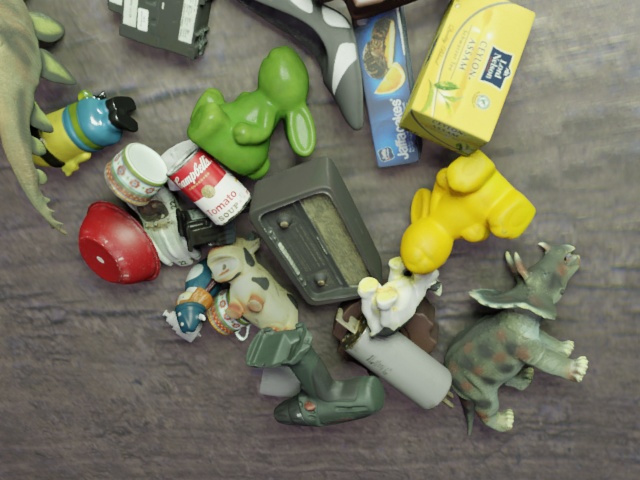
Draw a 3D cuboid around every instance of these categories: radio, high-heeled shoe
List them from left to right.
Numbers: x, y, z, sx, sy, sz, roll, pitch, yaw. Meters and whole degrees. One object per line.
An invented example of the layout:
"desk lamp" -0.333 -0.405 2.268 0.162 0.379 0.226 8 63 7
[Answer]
"high-heeled shoe" -0.035 -0.244 0.661 0.145 0.086 0.248 -15 93 1
"radio" -0.002 -0.002 0.792 0.131 0.073 0.229 -15 130 18

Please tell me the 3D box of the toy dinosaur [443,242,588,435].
"toy dinosaur" 0.274 0.184 0.858 0.192 0.131 0.404 33 126 5

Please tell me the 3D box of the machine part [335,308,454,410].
"machine part" 0.120 0.188 0.842 0.243 0.079 0.079 39 120 -11

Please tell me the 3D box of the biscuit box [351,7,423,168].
"biscuit box" 0.091 -0.198 0.697 0.059 0.063 0.202 -6 118 16

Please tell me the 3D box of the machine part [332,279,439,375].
"machine part" 0.108 0.151 0.901 0.179 0.056 0.179 5 119 9

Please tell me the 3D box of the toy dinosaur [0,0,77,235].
"toy dinosaur" -0.405 -0.238 0.673 0.105 0.198 0.471 -12 84 18

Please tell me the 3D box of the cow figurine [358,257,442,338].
"cow figurine" 0.132 0.077 0.799 0.068 0.167 0.098 25 134 42

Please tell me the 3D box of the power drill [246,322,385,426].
"power drill" -0.029 0.229 0.858 0.232 0.086 0.207 -15 121 32

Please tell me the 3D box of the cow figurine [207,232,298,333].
"cow figurine" -0.107 0.074 0.875 0.085 0.127 0.194 -25 126 23

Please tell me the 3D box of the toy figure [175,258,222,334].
"toy figure" -0.198 0.088 0.868 0.058 0.154 0.064 26 123 -7

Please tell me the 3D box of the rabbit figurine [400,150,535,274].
"rabbit figurine" 0.170 -0.032 0.724 0.122 0.162 0.173 39 98 -14

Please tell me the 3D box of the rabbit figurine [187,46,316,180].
"rabbit figurine" -0.073 -0.170 0.720 0.159 0.121 0.170 40 104 -16

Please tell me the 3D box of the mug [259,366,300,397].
"mug" -0.049 0.238 0.970 0.107 0.081 0.109 12 134 -5

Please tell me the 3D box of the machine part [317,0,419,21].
"machine part" 0.068 -0.353 0.559 0.201 0.087 0.201 -18 103 5

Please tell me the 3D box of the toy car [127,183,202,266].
"toy car" -0.257 -0.042 0.862 0.074 0.056 0.201 -12 116 18

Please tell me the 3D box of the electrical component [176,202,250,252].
"electrical component" -0.157 -0.028 0.830 0.119 0.075 0.047 -15 122 -25

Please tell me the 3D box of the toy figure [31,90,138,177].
"toy figure" -0.360 -0.164 0.794 0.180 0.082 0.089 -16 146 22

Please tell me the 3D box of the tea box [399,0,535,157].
"tea box" 0.170 -0.196 0.627 0.098 0.068 0.169 21 80 -2

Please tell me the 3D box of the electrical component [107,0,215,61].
"electrical component" -0.206 -0.311 0.695 0.134 0.058 0.114 21 119 -2
